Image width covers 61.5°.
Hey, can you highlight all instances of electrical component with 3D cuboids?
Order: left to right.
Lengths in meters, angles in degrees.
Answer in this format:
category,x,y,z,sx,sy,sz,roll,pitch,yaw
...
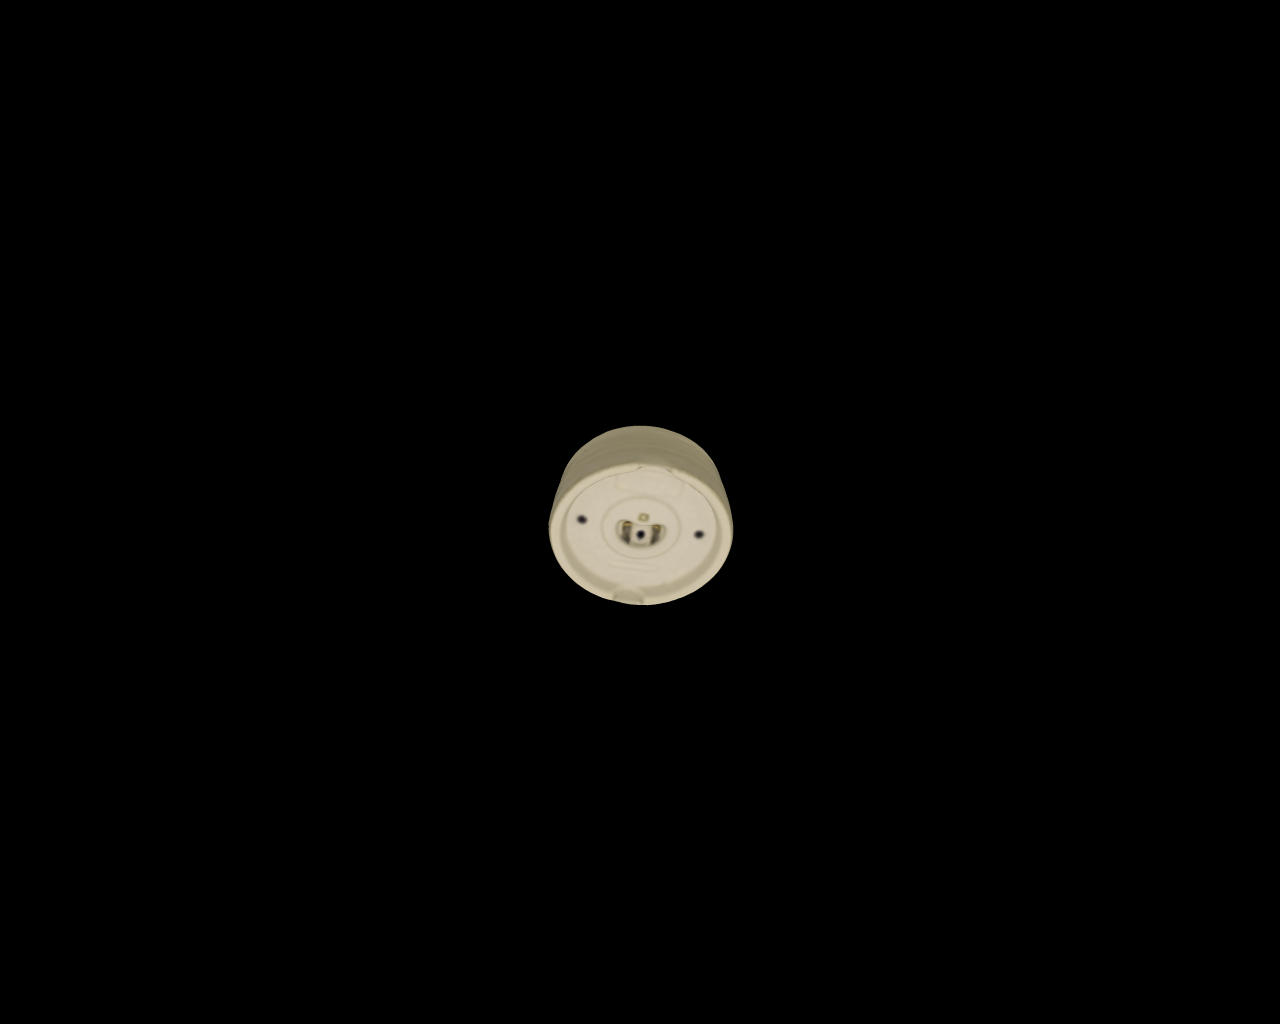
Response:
category,x,y,z,sx,sy,sz,roll,pitch,yaw
electrical component,0.001,-0.003,0.650,0.108,0.108,0.060,0,37,0
